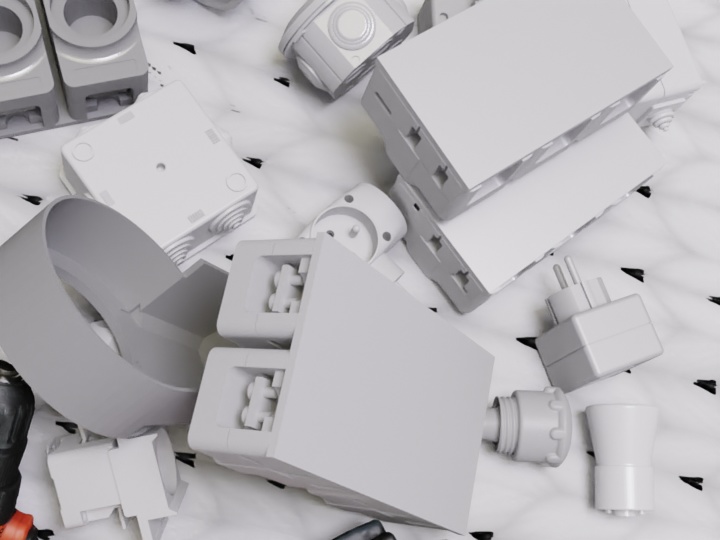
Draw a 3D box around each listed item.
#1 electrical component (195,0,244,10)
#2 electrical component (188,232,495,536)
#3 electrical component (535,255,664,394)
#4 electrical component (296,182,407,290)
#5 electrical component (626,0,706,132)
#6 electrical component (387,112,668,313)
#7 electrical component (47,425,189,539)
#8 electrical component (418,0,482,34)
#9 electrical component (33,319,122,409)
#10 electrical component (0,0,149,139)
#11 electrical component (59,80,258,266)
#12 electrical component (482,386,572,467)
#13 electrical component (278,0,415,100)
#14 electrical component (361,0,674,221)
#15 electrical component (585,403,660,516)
[{"bbox_3d":[-0.103,-0.207,0.658,0.108,0.108,0.060,35,76,0],"label":"electrical component"},{"bbox_3d":[-0.003,0.066,0.564,0.060,0.186,0.105,-1,68,34],"label":"electrical component"},{"bbox_3d":[0.137,0.029,0.656,0.047,0.065,0.076,-17,78,-16],"label":"electrical component"},{"bbox_3d":[0.000,0.000,0.648,0.079,0.044,0.077,45,70,4],"label":"electrical component"},{"bbox_3d":[0.178,-0.134,0.715,0.061,0.061,0.096,-15,77,-15],"label":"electrical component"},{"bbox_3d":[0.101,-0.052,0.675,0.150,0.061,0.089,-34,83,-19],"label":"electrical component"},{"bbox_3d":[-0.131,0.108,0.580,0.064,0.042,0.081,-12,100,3],"label":"electrical component"},{"bbox_3d":[0.087,-0.161,0.698,0.083,0.075,0.047,2,73,-11],"label":"electrical component"},{"bbox_3d":[-0.159,0.057,0.599,0.062,0.043,0.043,-26,80,-16],"label":"electrical component"},{"bbox_3d":[-0.202,-0.183,0.653,0.105,0.060,0.186,-14,77,-15],"label":"electrical component"},{"bbox_3d":[-0.118,-0.053,0.637,0.100,0.048,0.099,-34,83,-19],"label":"electrical component"},{"bbox_3d":[0.093,0.093,0.641,0.062,0.048,0.048,3,73,-3],"label":"electrical component"},{"bbox_3d":[-0.008,-0.149,0.673,0.080,0.080,0.051,-42,91,-19],"label":"electrical component"},{"bbox_3d":[0.088,-0.106,0.621,0.150,0.061,0.089,-31,82,-18],"label":"electrical component"},{"bbox_3d":[0.159,0.115,0.649,0.044,0.044,0.065,4,78,-11],"label":"electrical component"}]
